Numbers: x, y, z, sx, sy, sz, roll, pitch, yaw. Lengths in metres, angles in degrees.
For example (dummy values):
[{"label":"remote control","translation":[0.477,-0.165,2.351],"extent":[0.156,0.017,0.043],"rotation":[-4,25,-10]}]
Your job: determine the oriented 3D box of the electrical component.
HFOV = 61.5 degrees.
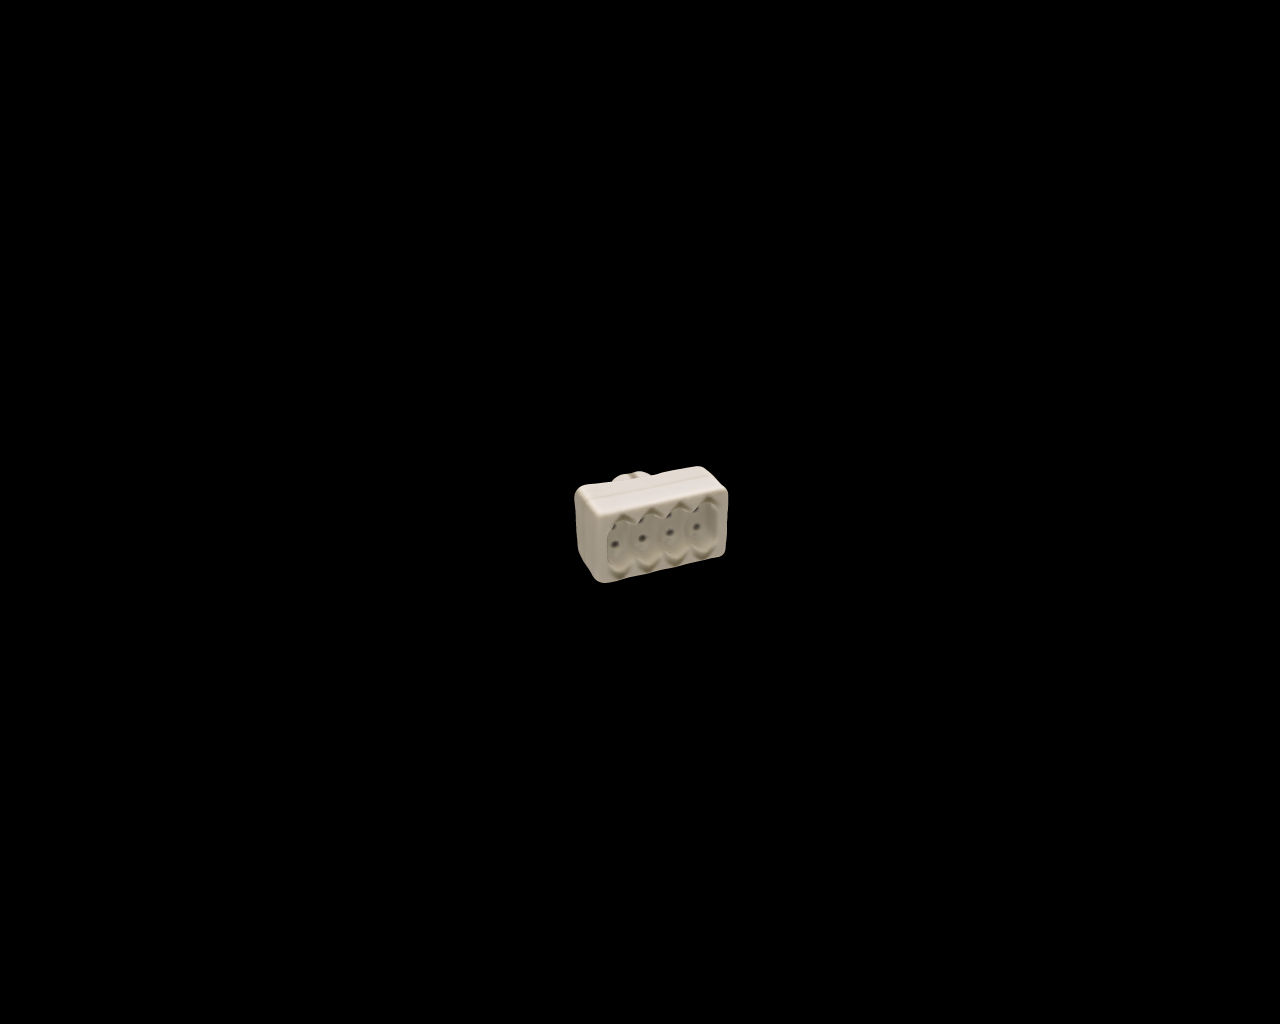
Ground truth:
[{"label":"electrical component","translation":[0.001,-0.003,0.650],"extent":[0.083,0.047,0.076],"rotation":[-11,32,-18]}]
